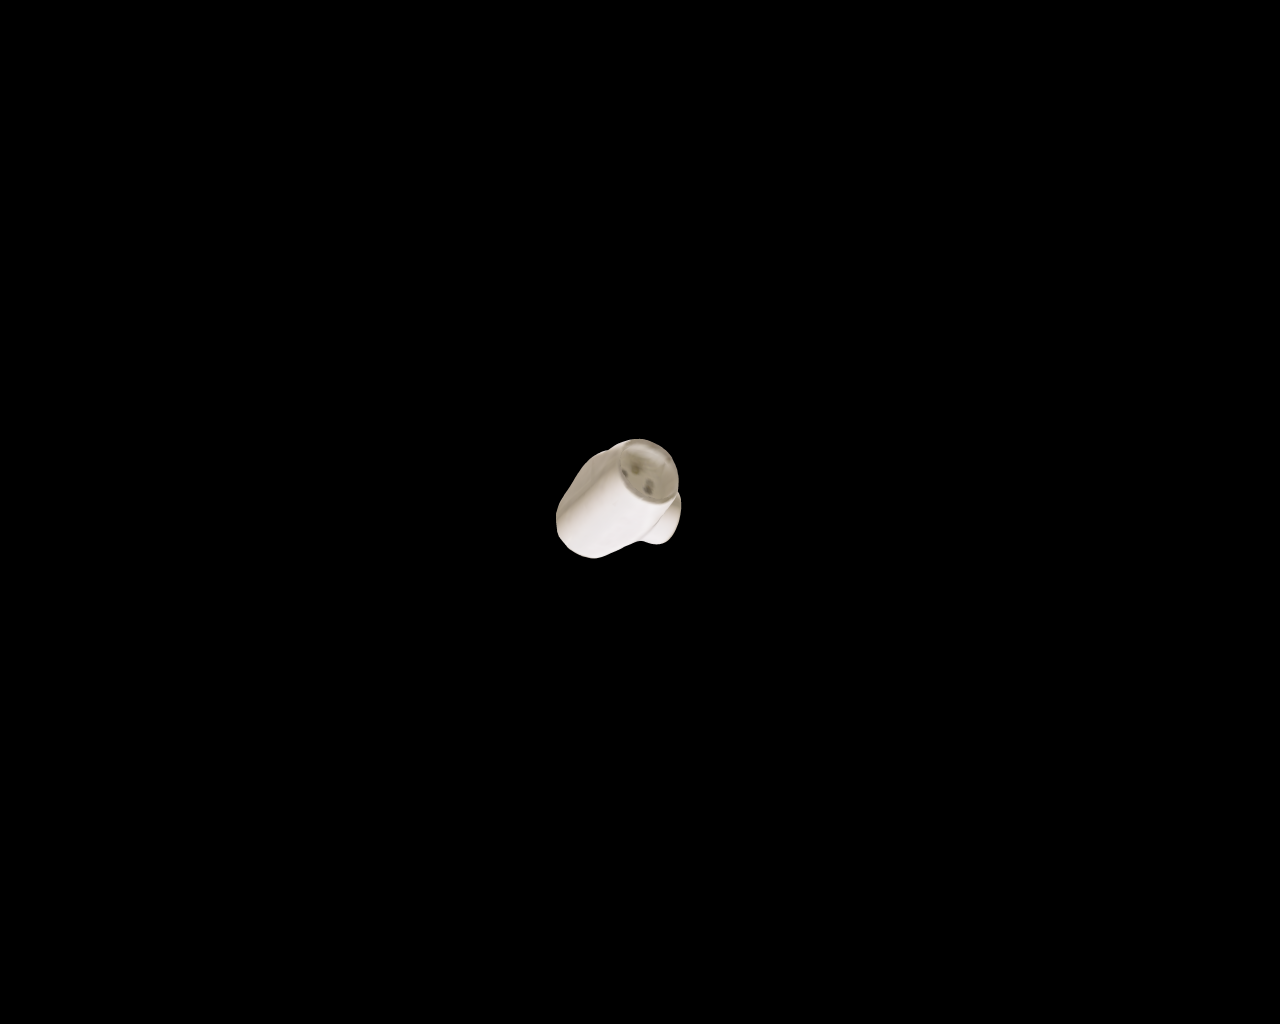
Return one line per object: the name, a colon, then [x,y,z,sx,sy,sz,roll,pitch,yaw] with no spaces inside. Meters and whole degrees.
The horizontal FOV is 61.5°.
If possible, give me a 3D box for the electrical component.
electrical component: [0.001,-0.003,0.650,0.079,0.044,0.077,18,-35,-27]
